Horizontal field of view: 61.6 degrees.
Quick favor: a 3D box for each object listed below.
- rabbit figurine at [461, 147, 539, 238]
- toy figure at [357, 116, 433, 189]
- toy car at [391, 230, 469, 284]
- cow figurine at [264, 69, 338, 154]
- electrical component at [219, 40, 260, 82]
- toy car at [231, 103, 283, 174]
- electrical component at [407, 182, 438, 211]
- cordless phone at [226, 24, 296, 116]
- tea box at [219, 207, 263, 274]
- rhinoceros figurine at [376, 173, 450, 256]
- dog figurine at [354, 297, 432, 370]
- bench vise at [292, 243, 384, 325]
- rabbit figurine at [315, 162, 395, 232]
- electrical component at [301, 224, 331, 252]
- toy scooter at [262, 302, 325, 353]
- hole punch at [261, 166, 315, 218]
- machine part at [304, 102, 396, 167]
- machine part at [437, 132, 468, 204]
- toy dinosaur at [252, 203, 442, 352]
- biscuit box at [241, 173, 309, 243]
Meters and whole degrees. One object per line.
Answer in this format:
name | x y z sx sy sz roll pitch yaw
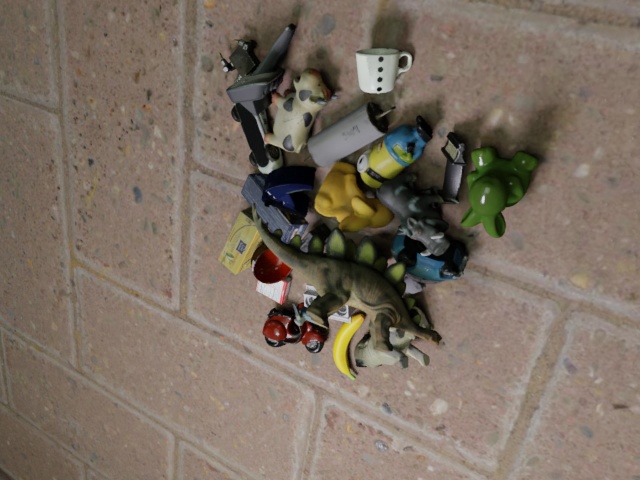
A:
rabbit figurine | 0.312 -0.089 0.995 0.121 0.170 0.159 23 118 23
toy figure | 0.155 -0.175 1.113 0.180 0.082 0.089 -33 88 33
toy car | 0.229 0.042 1.149 0.162 0.109 0.102 21 142 10
cow figurine | -0.041 -0.283 1.187 0.127 0.085 0.194 30 124 16
electrical component | -0.185 -0.417 1.245 0.102 0.045 0.078 -26 92 35
toy car | -0.149 -0.256 1.281 0.074 0.056 0.201 -15 99 41
electrical component | 0.219 -0.084 1.144 0.063 0.021 0.094 -14 100 34
cordless phone | -0.113 -0.374 1.157 0.089 0.147 0.184 36 123 -5
tea box | -0.181 -0.004 1.371 0.068 0.098 0.169 38 125 14
rhinoceros figurine | 0.193 -0.052 1.079 0.190 0.112 0.073 51 141 20
dog figurine | 0.152 0.221 1.267 0.191 0.121 0.172 -5 72 50
bench vise | 0.041 0.107 1.208 0.224 0.240 0.128 20 146 39
rabbit figurine | 0.082 -0.080 1.167 0.173 0.162 0.121 26 109 0
electrical component | -0.003 -0.004 1.277 0.048 0.075 0.119 50 130 5
toy scooter | -0.073 0.218 1.407 0.184 0.075 0.135 5 112 26
hole punch | -0.069 -0.123 1.233 0.116 0.142 0.092 18 122 -9
machine part | 0.058 -0.223 1.153 0.243 0.079 0.079 -23 95 36
machine part | 0.264 -0.139 1.071 0.039 0.084 0.138 -6 121 -11
toy dinosaur | 0.048 0.086 1.087 0.471 0.198 0.105 27 164 -5
biscuit box | -0.111 -0.079 1.282 0.203 0.059 0.062 50 128 31
